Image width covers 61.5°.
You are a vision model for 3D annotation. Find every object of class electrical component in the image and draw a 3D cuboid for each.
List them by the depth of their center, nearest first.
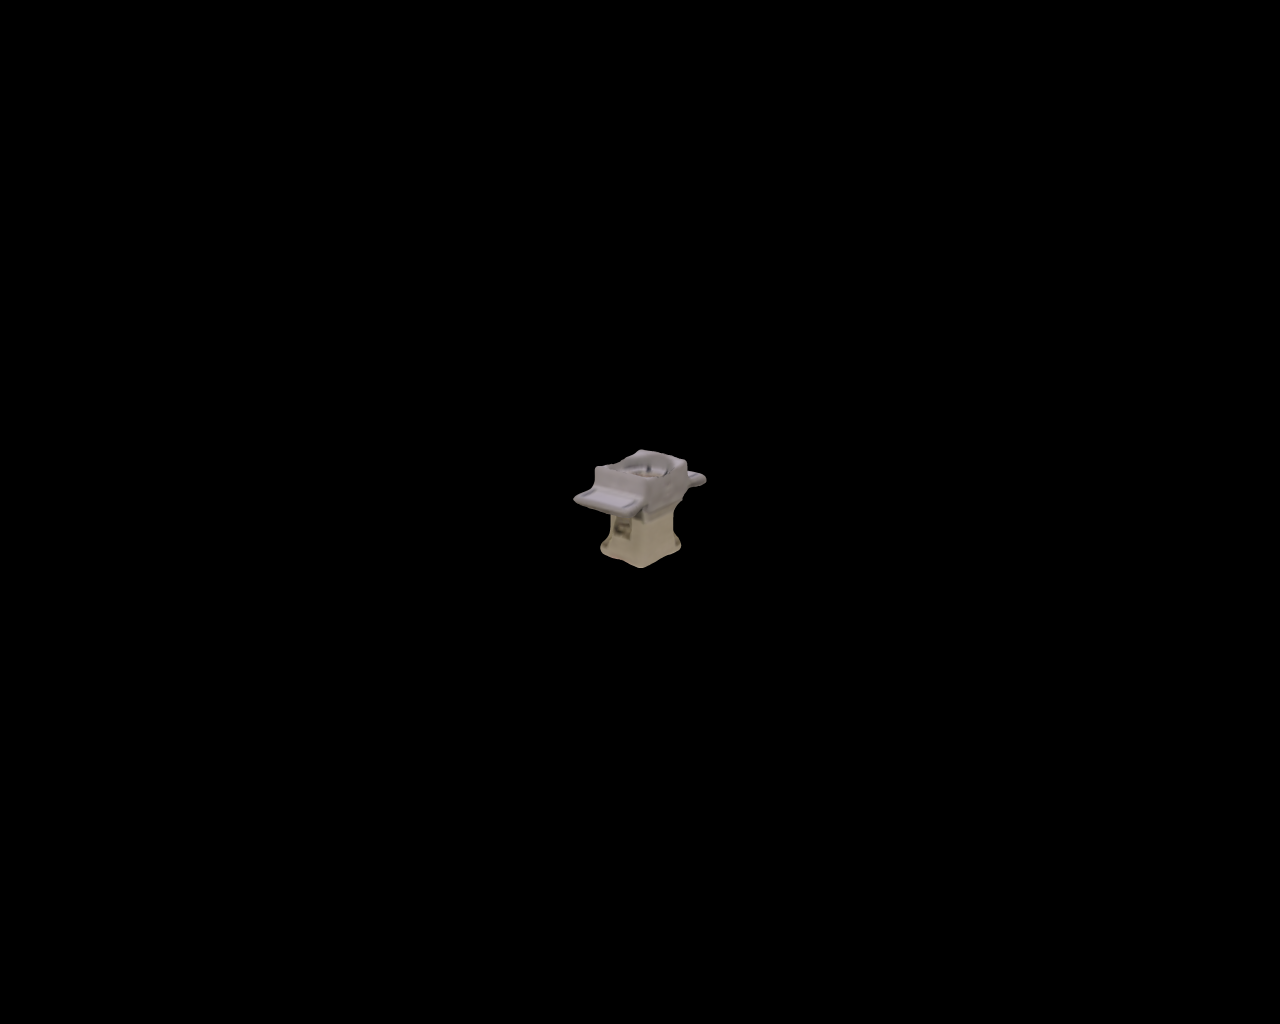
[{"bbox_3d":[0.001,-0.003,0.650,0.042,0.063,0.081,17,28,37],"label":"electrical component"}]
